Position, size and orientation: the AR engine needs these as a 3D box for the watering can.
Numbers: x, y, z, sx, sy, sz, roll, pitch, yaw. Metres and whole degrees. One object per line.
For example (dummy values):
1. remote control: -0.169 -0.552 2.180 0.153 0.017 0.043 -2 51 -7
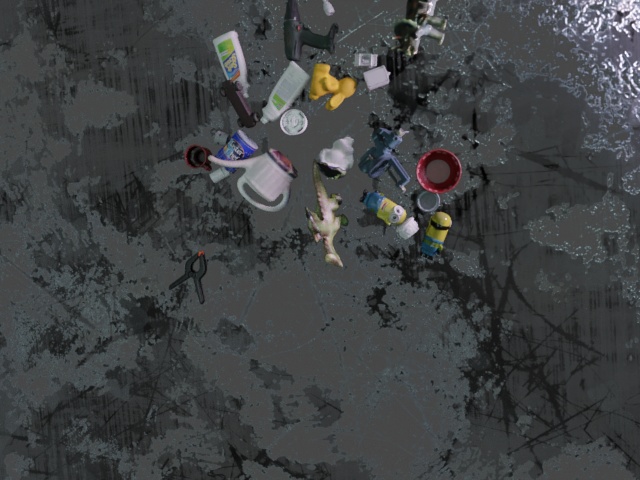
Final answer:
1. watering can: -0.233 -0.259 1.955 0.223 0.105 0.344 -45 111 7

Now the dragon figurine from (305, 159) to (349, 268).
1. dragon figurine: 0.006 -0.095 1.887 0.121 0.244 0.409 -19 93 18

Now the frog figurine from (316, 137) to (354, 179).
1. frog figurine: 0.065 -0.314 1.942 0.138 0.120 0.162 14 62 18
